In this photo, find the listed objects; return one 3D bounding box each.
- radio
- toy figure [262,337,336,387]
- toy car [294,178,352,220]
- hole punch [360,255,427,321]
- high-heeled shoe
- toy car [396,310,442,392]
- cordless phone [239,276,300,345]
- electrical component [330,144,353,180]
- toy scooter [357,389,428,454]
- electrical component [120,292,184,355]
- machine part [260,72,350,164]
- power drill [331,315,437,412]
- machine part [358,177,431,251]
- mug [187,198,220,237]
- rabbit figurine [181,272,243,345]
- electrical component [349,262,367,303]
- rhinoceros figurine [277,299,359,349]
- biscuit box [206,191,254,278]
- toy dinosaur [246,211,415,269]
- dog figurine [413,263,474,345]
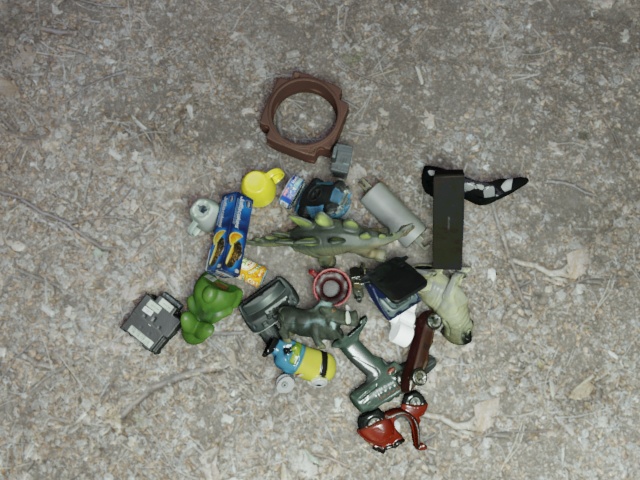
[{"bbox_3d":[0.306,-0.054,1.283,0.073,0.131,0.229,2,108,12],"label":"radio"},{"bbox_3d":[-0.044,0.285,1.281,0.180,0.082,0.089,31,89,-11],"label":"toy figure"},{"bbox_3d":[0.023,-0.088,1.335,0.162,0.102,0.109,2,63,44],"label":"toy car"},{"bbox_3d":[0.175,0.113,1.262,0.142,0.092,0.116,-28,53,-21],"label":"hole punch"},{"bbox_3d":[0.386,-0.156,1.359,0.249,0.086,0.145,-20,82,1],"label":"high-heeled shoe"},{"bbox_3d":[0.233,0.259,1.248,0.053,0.089,0.202,26,64,-14],"label":"toy car"},{"bbox_3d":[-0.098,0.197,1.322,0.146,0.089,0.184,-35,95,-6],"label":"cordless phone"},{"bbox_3d":[0.054,-0.202,1.347,0.048,0.119,0.075,11,80,1],"label":"electrical component"},{"bbox_3d":[0.186,0.452,1.281,0.184,0.075,0.135,-22,84,-8],"label":"toy scooter"},{"bbox_3d":[-0.401,0.196,1.321,0.115,0.058,0.134,39,83,3],"label":"electrical component"},{"bbox_3d":[-0.039,-0.313,1.379,0.202,0.087,0.201,22,83,4],"label":"machine part"},{"bbox_3d":[0.142,0.286,1.304,0.232,0.086,0.207,-36,90,-14],"label":"power drill"},{"bbox_3d":[0.184,-0.064,1.350,0.079,0.079,0.243,-44,86,-6],"label":"machine part"},{"bbox_3d":[-0.292,-0.059,1.331,0.081,0.107,0.109,43,82,7],"label":"mug"},{"bbox_3d":[-0.273,0.184,1.290,0.121,0.159,0.170,26,98,-7],"label":"rabbit figurine"},{"bbox_3d":[0.099,0.100,1.320,0.045,0.102,0.078,-11,105,5],"label":"electrical component"},{"bbox_3d":[-0.005,0.190,1.253,0.190,0.073,0.112,1,97,6],"label":"rhinoceros figurine"},{"bbox_3d":[-0.215,-0.013,1.291,0.059,0.062,0.202,-9,65,39],"label":"biscuit box"},{"bbox_3d":[-0.003,-0.004,1.281,0.472,0.198,0.105,-9,68,31],"label":"toy dinosaur"},{"bbox_3d":[0.291,0.159,1.317,0.173,0.121,0.190,8,102,35],"label":"dog figurine"}]
